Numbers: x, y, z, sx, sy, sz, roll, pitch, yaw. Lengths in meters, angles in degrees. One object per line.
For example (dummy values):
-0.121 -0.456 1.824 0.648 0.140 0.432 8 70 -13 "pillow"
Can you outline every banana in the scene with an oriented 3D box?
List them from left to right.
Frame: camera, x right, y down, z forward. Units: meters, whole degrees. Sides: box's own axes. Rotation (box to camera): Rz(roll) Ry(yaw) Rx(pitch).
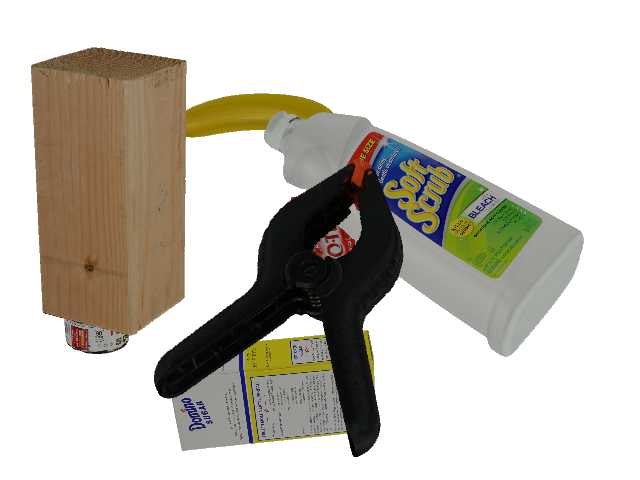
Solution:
-0.056 -0.119 1.069 0.198 0.037 0.069 11 46 22 "banana"

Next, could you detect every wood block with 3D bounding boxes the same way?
-0.167 -0.042 0.858 0.091 0.206 0.090 12 23 20 "wood block"

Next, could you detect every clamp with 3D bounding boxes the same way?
0.004 0.033 0.564 0.120 0.171 0.039 25 -26 18 "clamp"

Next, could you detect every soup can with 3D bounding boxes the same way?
-0.233 0.059 1.113 0.068 0.102 0.068 4 22 -2 "soup can"

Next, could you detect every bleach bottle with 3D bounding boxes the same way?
0.057 -0.023 0.775 0.251 0.068 0.102 32 59 24 "bleach bottle"

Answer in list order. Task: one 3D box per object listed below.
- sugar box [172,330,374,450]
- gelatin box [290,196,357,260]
-0.041 0.133 0.943 0.176 0.093 0.048 -3 36 0 "sugar box"
0.005 -0.011 1.262 0.073 0.089 0.030 -3 29 9 "gelatin box"
